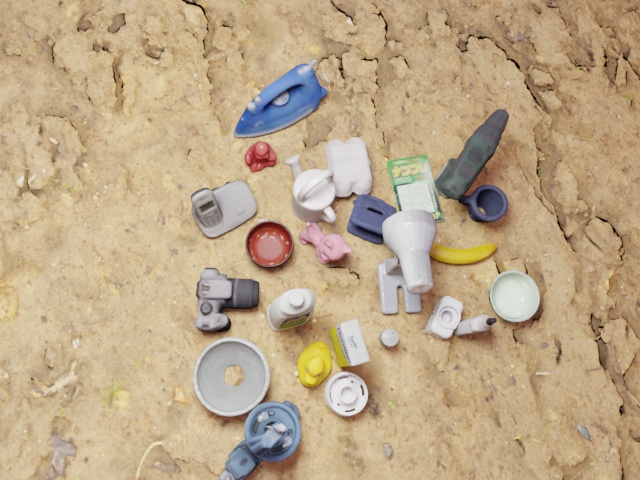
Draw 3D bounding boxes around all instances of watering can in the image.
[{"bbox_3d":[-0.020,-0.117,1.318,0.173,0.194,0.101,33,76,3],"label":"watering can"}]

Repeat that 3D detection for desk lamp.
[{"bbox_3d":[0.199,0.053,1.287,0.118,0.213,0.203,-3,77,-5],"label":"desk lamp"}]

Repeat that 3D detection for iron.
[{"bbox_3d":[-0.105,-0.345,1.392,0.258,0.141,0.118,-36,82,-12],"label":"iron"}]

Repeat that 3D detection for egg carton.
[{"bbox_3d":[0.071,-0.179,1.405,0.107,0.069,0.150,-9,78,-7],"label":"egg carton"}]

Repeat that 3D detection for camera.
[{"bbox_3d":[-0.207,0.135,1.290,0.137,0.101,0.143,2,76,-4],"label":"camera"}]

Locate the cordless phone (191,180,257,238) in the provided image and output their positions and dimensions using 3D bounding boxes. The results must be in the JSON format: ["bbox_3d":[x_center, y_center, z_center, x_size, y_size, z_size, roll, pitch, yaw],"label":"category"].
[{"bbox_3d":[-0.221,-0.087,1.298,0.148,0.185,0.094,-33,81,-11],"label":"cordless phone"}]

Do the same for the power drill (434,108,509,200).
[{"bbox_3d":[0.350,-0.184,1.360,0.075,0.208,0.230,32,76,3],"label":"power drill"}]

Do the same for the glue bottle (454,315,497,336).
[{"bbox_3d":[0.359,0.190,1.290,0.078,0.173,0.037,-13,78,-8],"label":"glue bottle"}]

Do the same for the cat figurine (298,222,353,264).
[{"bbox_3d":[0.012,0.005,1.332,0.128,0.117,0.067,44,77,6],"label":"cat figurine"}]

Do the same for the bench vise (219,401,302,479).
[{"bbox_3d":[-0.113,0.426,1.168,0.121,0.219,0.207,27,76,2],"label":"bench vise"}]

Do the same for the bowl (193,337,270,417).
[{"bbox_3d":[-0.193,0.302,1.265,0.167,0.074,0.167,1,77,-5],"label":"bowl"}]

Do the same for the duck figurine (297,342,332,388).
[{"bbox_3d":[-0.010,0.278,1.281,0.077,0.086,0.105,21,76,0],"label":"duck figurine"}]

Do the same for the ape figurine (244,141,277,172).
[{"bbox_3d":[-0.142,-0.209,1.382,0.078,0.092,0.076,15,76,-1],"label":"ape figurine"}]

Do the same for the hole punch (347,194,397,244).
[{"bbox_3d":[0.124,-0.057,1.370,0.108,0.091,0.101,21,76,0],"label":"hole punch"}]

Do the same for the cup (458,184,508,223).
[{"bbox_3d":[0.386,-0.081,1.397,0.118,0.095,0.092,8,76,-3],"label":"cup"}]
